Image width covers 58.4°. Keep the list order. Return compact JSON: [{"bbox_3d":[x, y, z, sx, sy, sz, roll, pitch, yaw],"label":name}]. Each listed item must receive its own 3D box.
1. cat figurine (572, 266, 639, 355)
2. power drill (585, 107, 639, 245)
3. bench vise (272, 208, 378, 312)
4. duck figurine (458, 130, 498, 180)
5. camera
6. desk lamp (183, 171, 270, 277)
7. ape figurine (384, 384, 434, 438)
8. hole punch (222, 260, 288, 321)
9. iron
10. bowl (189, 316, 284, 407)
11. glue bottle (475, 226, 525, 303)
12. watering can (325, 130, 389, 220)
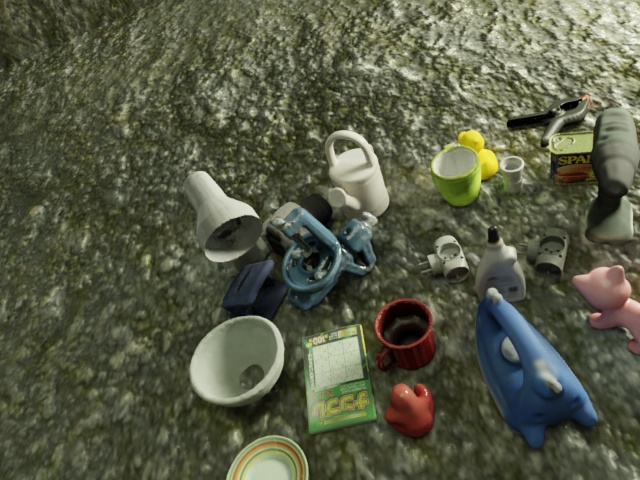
[{"bbox_3d":[0.436,0.088,0.831,0.067,0.118,0.127,-41,47,-16],"label":"cat figurine"},{"bbox_3d":[0.470,-0.093,0.920,0.075,0.209,0.230,2,50,24],"label":"power drill"},{"bbox_3d":[0.000,0.000,1.016,0.121,0.220,0.208,20,59,35],"label":"bench vise"},{"bbox_3d":[0.310,-0.177,1.149,0.077,0.086,0.104,-28,45,-4],"label":"duck figurine"},{"bbox_3d":[-0.030,-0.030,1.141,0.142,0.101,0.137,26,63,38],"label":"camera"},{"bbox_3d":[-0.185,-0.023,1.117,0.118,0.214,0.202,-33,46,-9],"label":"desk lamp"},{"bbox_3d":[0.128,0.241,0.834,0.078,0.092,0.076,-23,45,1],"label":"ape figurine"},{"bbox_3d":[-0.131,0.094,1.074,0.100,0.091,0.109,8,53,28],"label":"hole punch"},{"bbox_3d":[0.281,0.151,0.819,0.118,0.142,0.257,-23,45,1],"label":"iron"},{"bbox_3d":[-0.130,0.217,0.973,0.167,0.075,0.167,-11,46,12],"label":"bowl"},{"bbox_3d":[0.280,0.038,0.902,0.078,0.173,0.037,-7,47,16],"label":"glue bottle"},{"bbox_3d":[0.068,-0.129,1.126,0.100,0.194,0.173,-11,46,12],"label":"watering can"}]
